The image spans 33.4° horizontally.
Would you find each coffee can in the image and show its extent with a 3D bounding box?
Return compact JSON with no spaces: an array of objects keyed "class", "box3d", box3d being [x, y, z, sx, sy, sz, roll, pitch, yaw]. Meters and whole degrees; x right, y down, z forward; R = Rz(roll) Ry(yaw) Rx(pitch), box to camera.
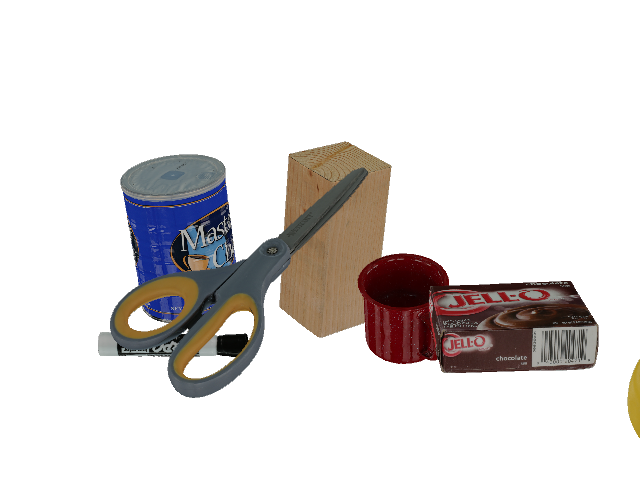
[{"class":"coffee can","box3d":[-0.138,-0.003,1.067,0.103,0.140,0.103,-4,26,2]}]

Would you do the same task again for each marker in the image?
[{"class":"marker","box3d":[-0.112,0.081,0.833,0.121,0.020,0.020,0,0,3]}]

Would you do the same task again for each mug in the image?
[{"class":"mug","box3d":[0.092,0.079,1.099,0.093,0.081,0.117,-22,40,-23]}]

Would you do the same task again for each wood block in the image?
[{"class":"wood block","box3d":[0.015,-0.001,1.278,0.090,0.206,0.090,-16,33,-33]}]

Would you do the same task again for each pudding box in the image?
[{"class":"pudding box","box3d":[0.139,0.062,0.789,0.113,0.039,0.090,0,19,1]}]

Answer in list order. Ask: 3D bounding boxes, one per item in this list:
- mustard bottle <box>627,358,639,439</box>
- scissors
[{"class":"mustard bottle","box3d":[0.220,0.098,0.575,0.096,0.058,0.191,-6,35,-2]},{"class":"scissors","box3d":[-0.048,0.011,0.624,0.096,0.016,0.201,11,44,18]}]
